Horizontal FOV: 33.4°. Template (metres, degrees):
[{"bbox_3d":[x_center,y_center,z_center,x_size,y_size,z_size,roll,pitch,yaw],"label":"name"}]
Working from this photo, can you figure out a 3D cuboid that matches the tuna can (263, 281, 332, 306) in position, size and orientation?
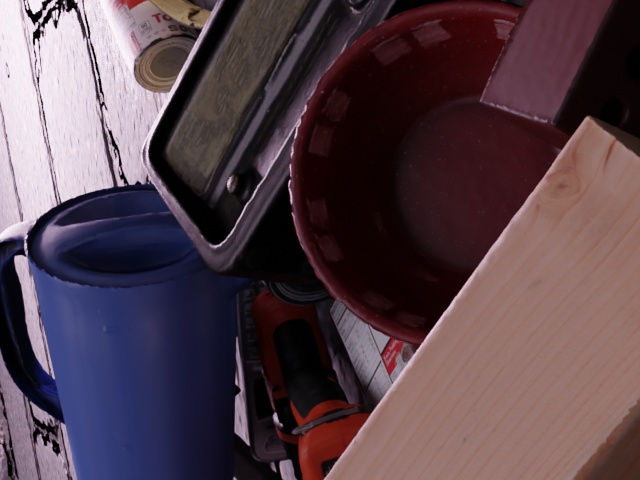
[{"bbox_3d":[-0.005,0.001,0.697,0.034,0.086,0.086,51,143,43],"label":"tuna can"}]

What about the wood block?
[{"bbox_3d":[0.095,0.069,0.418,0.206,0.090,0.091,-57,43,20],"label":"wood block"}]

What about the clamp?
[{"bbox_3d":[-0.102,0.142,0.890,0.209,0.036,0.165,43,-174,-39],"label":"clamp"}]

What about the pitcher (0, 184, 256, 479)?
[{"bbox_3d":[-0.127,0.092,0.722,0.149,0.144,0.243,36,135,46],"label":"pitcher"}]

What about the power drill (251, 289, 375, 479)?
[{"bbox_3d":[0.005,0.140,0.714,0.188,0.057,0.184,-130,24,-67],"label":"power drill"}]

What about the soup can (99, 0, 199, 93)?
[{"bbox_3d":[-0.149,-0.188,0.945,0.102,0.068,0.069,63,150,31],"label":"soup can"}]

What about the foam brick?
[{"bbox_3d":[0.111,-0.075,0.428,0.051,0.052,0.078,34,101,56],"label":"foam brick"}]

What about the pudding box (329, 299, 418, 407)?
[{"bbox_3d":[0.050,0.064,0.663,0.090,0.039,0.113,112,142,-53],"label":"pudding box"}]

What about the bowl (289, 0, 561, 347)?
[{"bbox_3d":[0.069,-0.029,0.508,0.055,0.162,0.162,9,-115,-71],"label":"bowl"}]
